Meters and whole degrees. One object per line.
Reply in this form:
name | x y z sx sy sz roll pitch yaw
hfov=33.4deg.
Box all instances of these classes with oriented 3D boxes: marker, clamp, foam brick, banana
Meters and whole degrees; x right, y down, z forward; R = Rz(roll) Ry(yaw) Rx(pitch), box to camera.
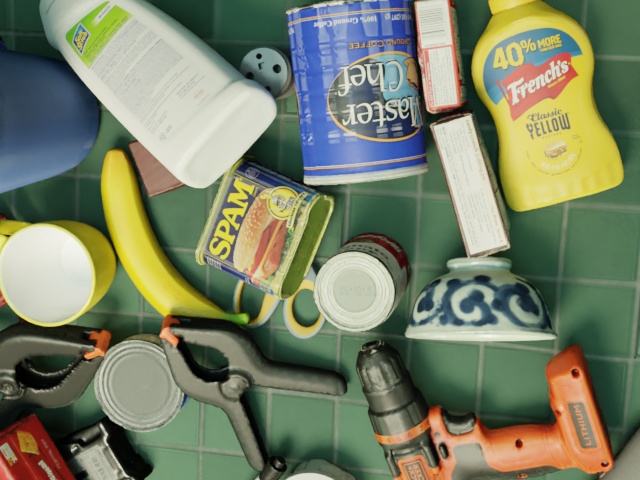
marker | -0.064 0.238 0.965 0.020 0.020 0.121 36 117 4
clamp | -0.285 0.116 0.956 0.210 0.036 0.164 -26 120 22
foam brick | -0.116 -0.075 0.924 0.078 0.053 0.051 -19 94 13
banana | -0.144 0.013 0.952 0.070 0.037 0.198 -38 90 8
clamp | -0.075 0.132 0.941 0.171 0.039 0.120 31 101 -11

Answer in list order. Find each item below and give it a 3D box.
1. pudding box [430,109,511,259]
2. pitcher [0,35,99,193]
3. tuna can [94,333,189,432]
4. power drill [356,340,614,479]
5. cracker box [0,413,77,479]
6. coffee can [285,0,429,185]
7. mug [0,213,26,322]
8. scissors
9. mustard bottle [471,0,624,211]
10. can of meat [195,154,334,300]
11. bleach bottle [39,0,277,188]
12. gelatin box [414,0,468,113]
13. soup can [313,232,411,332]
pudding box | 0.122 -0.048 0.862 0.039 0.090 0.113 -18 95 12
pitcher | -0.271 -0.106 0.852 0.145 0.242 0.149 36 103 4
tuna can | -0.160 0.129 0.974 0.086 0.033 0.086 2 99 11
power drill | 0.138 0.149 0.895 0.188 0.057 0.184 -18 107 18
cracker box | -0.301 0.275 0.980 0.214 0.072 0.164 -31 92 30
coffee can | 0.030 -0.120 0.862 0.103 0.102 0.140 -5 98 12
mug | -0.309 0.040 0.964 0.082 0.093 0.117 -31 96 19
scissors | -0.006 0.001 0.932 0.096 0.016 0.202 34 104 8
mustard bottle | 0.174 -0.126 0.856 0.096 0.058 0.191 -15 95 13
can of meat | -0.046 -0.010 0.904 0.084 0.057 0.102 25 100 19
bleach bottle | -0.152 -0.158 0.886 0.102 0.068 0.251 -46 66 5
gelatin box | 0.098 -0.148 0.860 0.030 0.073 0.089 -6 98 13
soup can | 0.036 0.034 0.886 0.068 0.102 0.068 2 99 11
